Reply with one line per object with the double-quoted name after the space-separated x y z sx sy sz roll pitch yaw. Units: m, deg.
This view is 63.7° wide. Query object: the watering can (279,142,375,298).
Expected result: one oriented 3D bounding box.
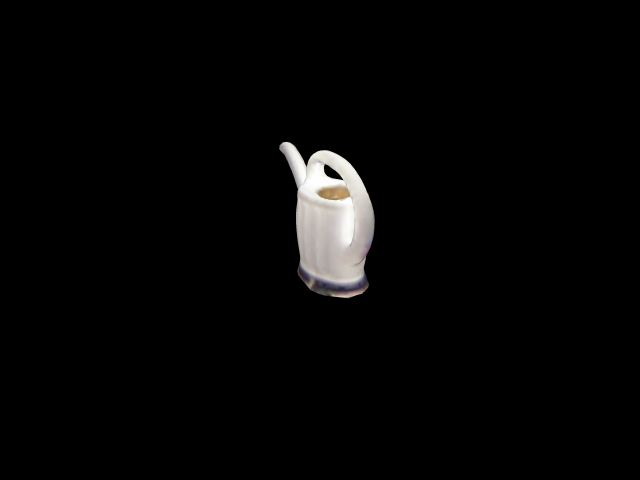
0.003 -0.043 0.850 0.104 0.221 0.352 -7 21 -20 "watering can"
